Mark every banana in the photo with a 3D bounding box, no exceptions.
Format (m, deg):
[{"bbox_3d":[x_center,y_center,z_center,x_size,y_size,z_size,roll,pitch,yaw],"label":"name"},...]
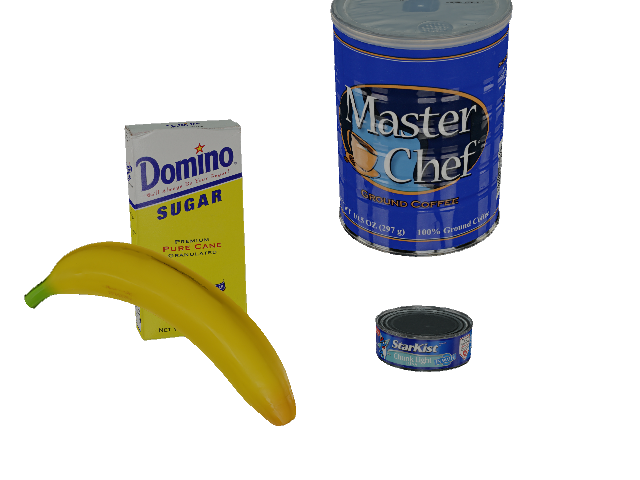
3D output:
[{"bbox_3d":[-0.095,0.049,0.691,0.198,0.070,0.037,25,24,11],"label":"banana"}]

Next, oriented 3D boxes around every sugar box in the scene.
[{"bbox_3d":[-0.111,-0.010,0.892,0.093,0.176,0.048,-6,16,-16],"label":"sugar box"}]

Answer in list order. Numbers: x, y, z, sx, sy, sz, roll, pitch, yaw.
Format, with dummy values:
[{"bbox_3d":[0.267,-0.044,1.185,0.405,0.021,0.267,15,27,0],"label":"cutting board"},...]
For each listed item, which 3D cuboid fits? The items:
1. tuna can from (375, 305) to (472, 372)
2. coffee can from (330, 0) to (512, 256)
[{"bbox_3d":[0.091,0.086,0.943,0.086,0.034,0.086,0,14,0],"label":"tuna can"},{"bbox_3d":[0.060,-0.076,0.642,0.103,0.140,0.103,-2,33,1],"label":"coffee can"}]
